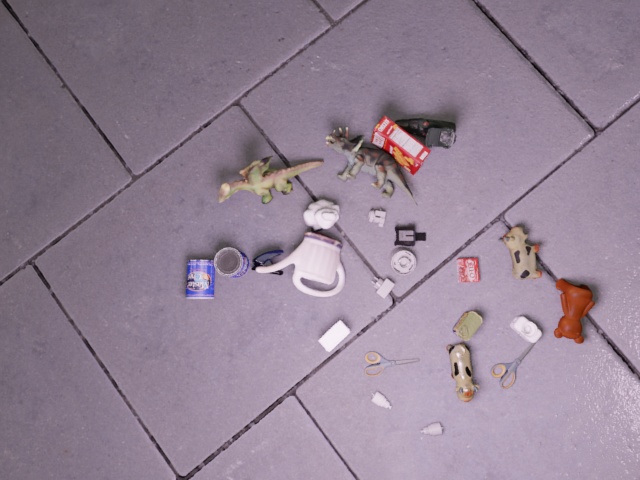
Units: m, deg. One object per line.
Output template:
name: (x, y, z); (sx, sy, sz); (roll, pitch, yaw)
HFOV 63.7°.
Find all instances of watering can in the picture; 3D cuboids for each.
watering can: (-0.047, 0.073, 1.840); (0.346, 0.103, 0.227); (21, 74, -25)

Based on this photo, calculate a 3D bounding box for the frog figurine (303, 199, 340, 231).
frog figurine: (0.006, -0.094, 1.876); (0.137, 0.158, 0.124); (-8, 81, 1)

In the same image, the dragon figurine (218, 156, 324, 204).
dragon figurine: (-0.185, -0.237, 1.871); (0.410, 0.240, 0.123); (-27, 78, 0)
